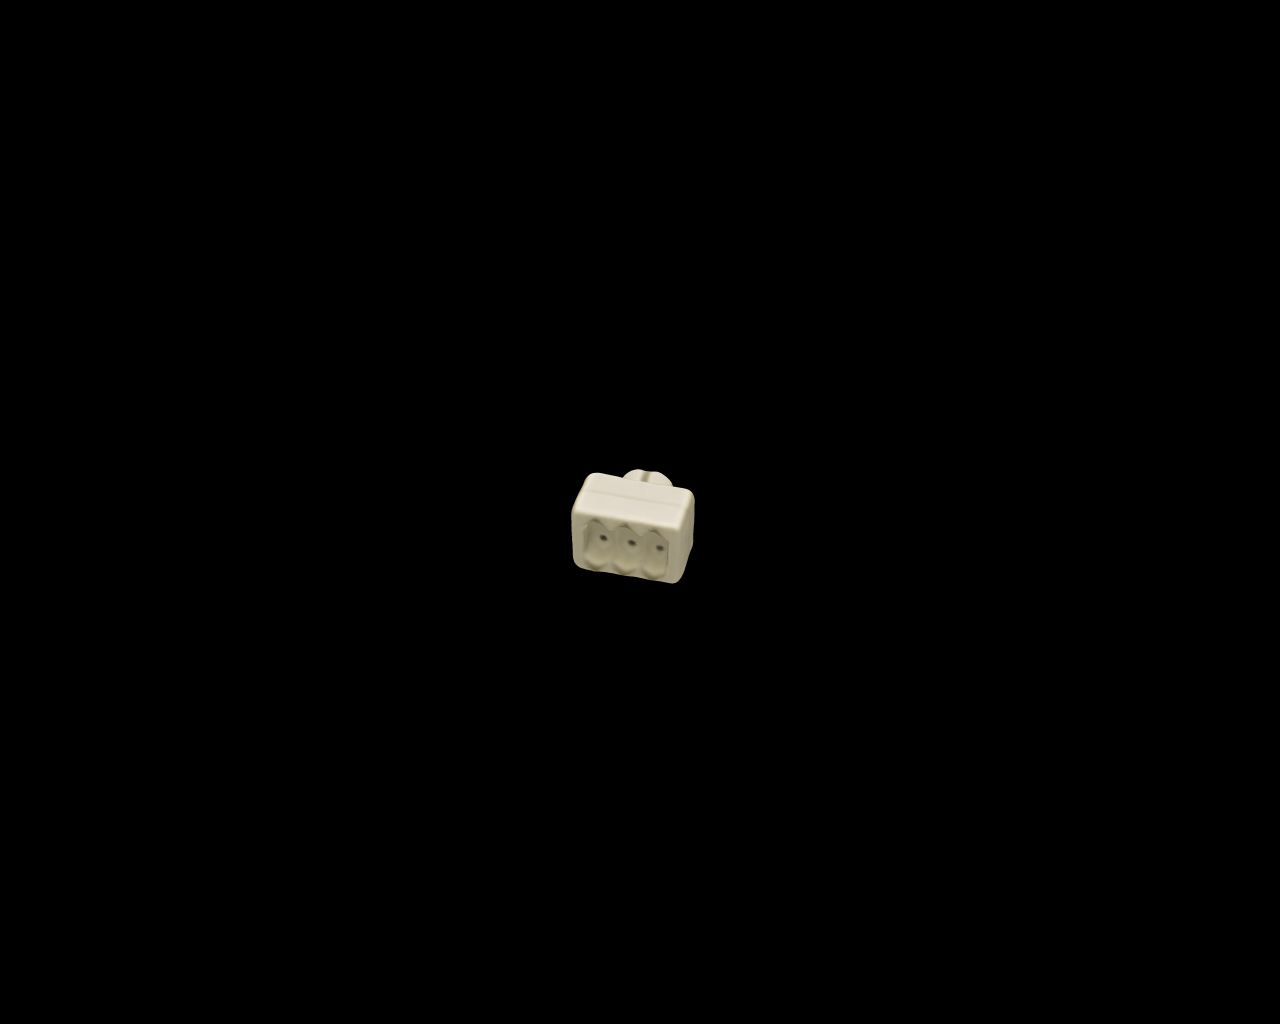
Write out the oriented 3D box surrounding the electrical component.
[{"bbox_3d":[0.001,-0.003,0.650,0.066,0.047,0.077,10,43,11],"label":"electrical component"}]
